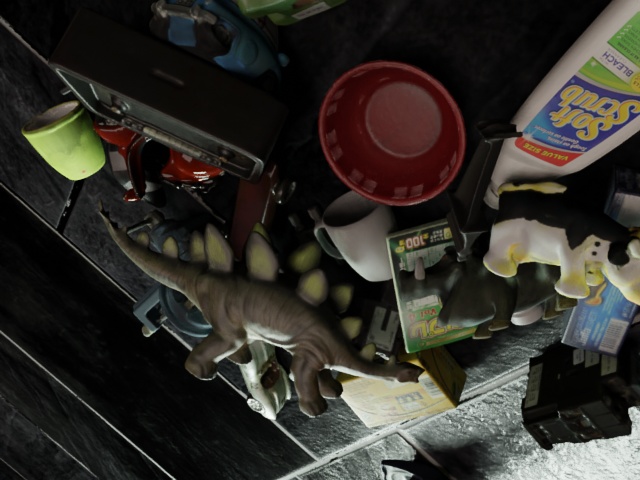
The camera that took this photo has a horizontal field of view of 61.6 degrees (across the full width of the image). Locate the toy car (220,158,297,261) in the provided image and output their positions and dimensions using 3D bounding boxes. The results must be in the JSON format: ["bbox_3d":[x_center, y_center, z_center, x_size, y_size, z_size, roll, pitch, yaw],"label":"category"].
[{"bbox_3d":[-0.086,-0.041,0.732,0.089,0.053,0.202,34,136,15],"label":"toy car"}]

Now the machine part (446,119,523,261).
[{"bbox_3d":[0.152,-0.052,0.521,0.039,0.084,0.138,11,131,1],"label":"machine part"}]

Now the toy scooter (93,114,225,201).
[{"bbox_3d":[-0.199,-0.105,0.696,0.184,0.075,0.135,10,114,-10],"label":"toy scooter"}]

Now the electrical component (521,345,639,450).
[{"bbox_3d":[0.308,0.173,0.624,0.058,0.115,0.134,46,133,-10],"label":"electrical component"}]

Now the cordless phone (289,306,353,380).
[{"bbox_3d":[-0.030,0.155,0.822,0.147,0.089,0.184,34,136,3],"label":"cordless phone"}]

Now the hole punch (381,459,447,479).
[{"bbox_3d":[0.162,0.437,0.924,0.116,0.092,0.142,-10,118,0],"label":"hole punch"}]

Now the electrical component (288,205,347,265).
[{"bbox_3d":[-0.002,-0.002,0.732,0.063,0.021,0.094,-17,114,36],"label":"electrical component"}]

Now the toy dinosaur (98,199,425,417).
[{"bbox_3d":[-0.092,0.078,0.684,0.472,0.105,0.198,17,100,9],"label":"toy dinosaur"}]

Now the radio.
[{"bbox_3d":[-0.153,-0.145,0.582,0.230,0.073,0.131,26,169,-4],"label":"radio"}]

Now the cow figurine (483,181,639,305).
[{"bbox_3d":[0.241,0.000,0.492,0.168,0.068,0.098,16,114,31],"label":"cow figurine"}]

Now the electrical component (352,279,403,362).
[{"bbox_3d":[0.083,0.100,0.723,0.075,0.119,0.048,14,175,-10],"label":"electrical component"}]

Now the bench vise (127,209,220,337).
[{"bbox_3d":[-0.228,0.073,0.844,0.223,0.129,0.240,44,122,-12],"label":"bench vise"}]

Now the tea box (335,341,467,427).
[{"bbox_3d":[0.114,0.205,0.785,0.170,0.068,0.098,-27,106,40],"label":"tea box"}]

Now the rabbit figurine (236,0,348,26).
[{"bbox_3d":[-0.021,-0.300,0.476,0.159,0.121,0.170,-11,101,30],"label":"rabbit figurine"}]

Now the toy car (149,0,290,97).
[{"bbox_3d":[-0.098,-0.219,0.575,0.109,0.103,0.161,19,169,27],"label":"toy car"}]

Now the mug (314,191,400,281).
[{"bbox_3d":[0.051,0.002,0.669,0.110,0.081,0.107,-16,121,28],"label":"mug"}]

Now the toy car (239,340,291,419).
[{"bbox_3d":[-0.099,0.213,0.904,0.056,0.073,0.201,6,125,30],"label":"toy car"}]

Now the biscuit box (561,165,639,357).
[{"bbox_3d":[0.307,0.028,0.557,0.059,0.063,0.202,14,128,19],"label":"biscuit box"}]

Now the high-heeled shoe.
[{"bbox_3d":[-0.239,-0.160,0.742,0.145,0.086,0.248,-25,132,6],"label":"high-heeled shoe"}]

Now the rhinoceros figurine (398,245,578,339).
[{"bbox_3d":[0.182,0.048,0.589,0.190,0.112,0.073,-10,163,5],"label":"rhinoceros figurine"}]
